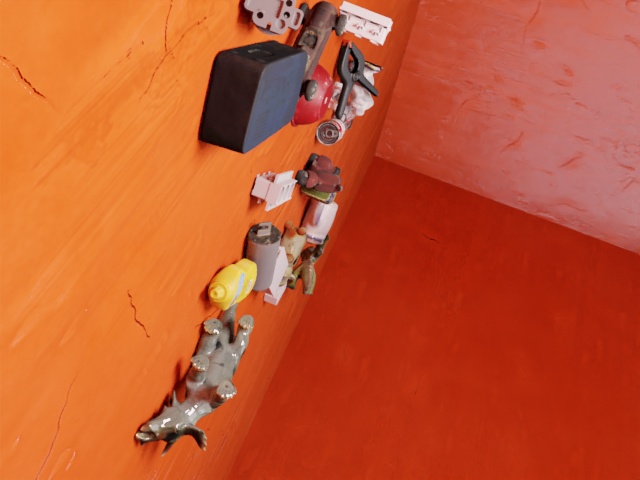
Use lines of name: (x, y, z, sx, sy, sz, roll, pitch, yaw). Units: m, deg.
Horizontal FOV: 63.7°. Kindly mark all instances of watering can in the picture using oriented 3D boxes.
watering can: (0.006, -0.095, 1.893, 0.104, 0.223, 0.349, 23, 6, 4)

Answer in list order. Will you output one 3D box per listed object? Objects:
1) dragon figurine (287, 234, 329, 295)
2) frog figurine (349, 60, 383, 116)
dragon figurine: (-0.033, 0.082, 1.914, 0.122, 0.244, 0.409, 25, -6, -11)
frog figurine: (0.117, -0.465, 1.569, 0.122, 0.157, 0.140, 20, 23, -11)
